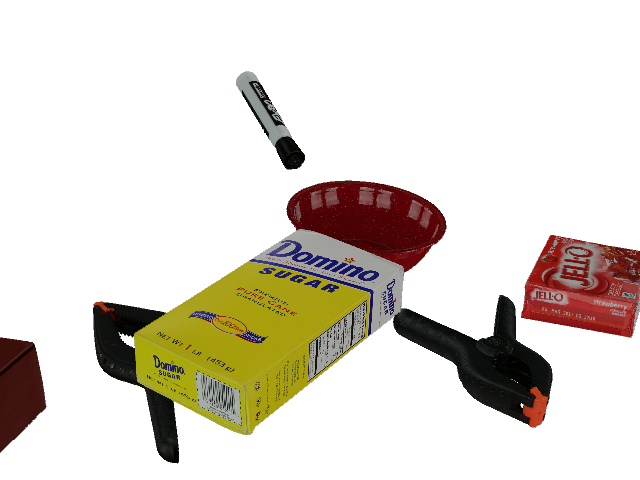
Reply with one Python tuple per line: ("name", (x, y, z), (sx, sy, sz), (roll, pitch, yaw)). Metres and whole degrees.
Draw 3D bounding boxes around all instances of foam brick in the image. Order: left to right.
("foam brick", (-0.224, 0.104, 0.692), (0.053, 0.051, 0.078), (6, 29, 22))

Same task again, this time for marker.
("marker", (-0.042, -0.099, 0.881), (0.020, 0.020, 0.121), (0, 41, -30))

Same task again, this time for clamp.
("clamp", (-0.133, 0.112, 0.998), (0.164, 0.036, 0.210), (-22, 42, -37))
("clamp", (0.155, 0.098, 0.930), (0.120, 0.039, 0.172), (-17, 37, -24))

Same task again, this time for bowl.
("bowl", (0.044, -0.004, 1.082), (0.162, 0.055, 0.162), (5, 28, -3))

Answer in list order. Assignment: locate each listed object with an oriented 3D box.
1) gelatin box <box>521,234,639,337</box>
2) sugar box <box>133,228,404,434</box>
("gelatin box", (0.183, 0.029, 0.729), (0.073, 0.030, 0.089), (11, 25, 20))
("sugar box", (-0.029, 0.053, 0.709), (0.093, 0.048, 0.175), (21, 38, 29))
